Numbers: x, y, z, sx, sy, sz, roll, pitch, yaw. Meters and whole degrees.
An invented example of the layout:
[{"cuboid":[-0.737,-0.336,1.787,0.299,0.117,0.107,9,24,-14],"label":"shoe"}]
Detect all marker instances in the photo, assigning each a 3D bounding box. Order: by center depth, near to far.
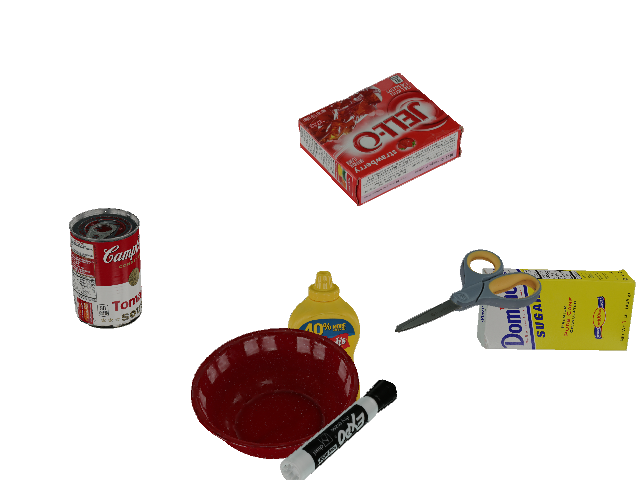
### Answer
[{"cuboid":[0.016,0.131,0.750,0.020,0.020,0.120,0,22,41],"label":"marker"}]

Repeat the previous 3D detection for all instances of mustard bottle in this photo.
[{"cuboid":[0.005,0.133,1.425,0.096,0.192,0.058,-2,18,-6],"label":"mustard bottle"}]

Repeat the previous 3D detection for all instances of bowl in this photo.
[{"cuboid":[-0.042,0.157,1.031,0.162,0.055,0.162,-3,37,2],"label":"bowl"}]

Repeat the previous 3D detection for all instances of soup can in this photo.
[{"cuboid":[-0.213,0.028,1.062,0.068,0.102,0.068,2,27,-1],"label":"soup can"}]

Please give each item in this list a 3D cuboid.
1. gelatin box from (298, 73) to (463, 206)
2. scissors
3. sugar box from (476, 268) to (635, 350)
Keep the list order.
[{"cuboid":[0.041,-0.071,0.729,0.089,0.030,0.073,-27,52,-19],"label":"gelatin box"},{"cuboid":[0.139,0.049,1.101,0.201,0.016,0.096,-7,40,-29],"label":"scissors"},{"cuboid":[0.280,0.083,1.277,0.176,0.093,0.048,0,18,-5],"label":"sugar box"}]
